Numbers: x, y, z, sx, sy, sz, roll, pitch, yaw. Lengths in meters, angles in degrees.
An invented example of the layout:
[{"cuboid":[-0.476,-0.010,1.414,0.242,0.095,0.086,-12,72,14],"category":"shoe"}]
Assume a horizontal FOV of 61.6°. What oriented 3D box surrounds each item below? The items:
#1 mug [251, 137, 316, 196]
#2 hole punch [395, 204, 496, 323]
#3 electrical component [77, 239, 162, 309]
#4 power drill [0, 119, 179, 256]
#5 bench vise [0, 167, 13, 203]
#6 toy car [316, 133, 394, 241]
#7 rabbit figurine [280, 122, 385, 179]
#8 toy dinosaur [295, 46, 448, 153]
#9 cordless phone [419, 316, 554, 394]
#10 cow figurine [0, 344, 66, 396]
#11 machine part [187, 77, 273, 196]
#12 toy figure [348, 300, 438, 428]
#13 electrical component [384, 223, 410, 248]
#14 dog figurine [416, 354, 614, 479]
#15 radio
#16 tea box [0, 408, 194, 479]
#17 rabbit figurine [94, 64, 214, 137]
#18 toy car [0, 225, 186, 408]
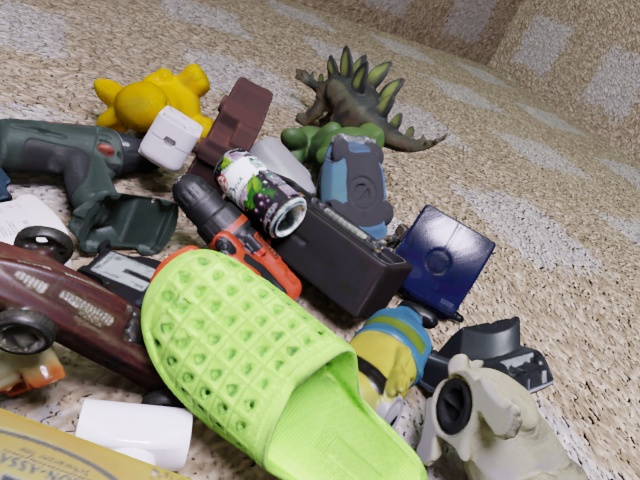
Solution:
[{"cuboid":[-0.054,-0.090,0.809,0.107,0.080,0.109,48,29,17],"category":"mug"},{"cuboid":[0.154,0.029,0.708,0.142,0.092,0.116,32,66,7],"category":"hole punch"},{"cuboid":[-0.173,0.052,0.514,0.119,0.047,0.075,22,30,-4],"category":"electrical component"},{"cuboid":[-0.245,-0.073,0.631,0.232,0.086,0.207,4,38,-48],"category":"power drill"},{"cuboid":[-0.403,-0.093,0.470,0.223,0.129,0.240,63,27,-10],"category":"bench vise"},{"cuboid":[0.037,-0.071,0.800,0.109,0.161,0.103,-3,-5,-32],"category":"toy car"},{"cuboid":[-0.001,-0.146,0.927,0.159,0.121,0.170,-13,27,-37],"category":"rabbit figurine"},{"cuboid":[0.070,-0.248,1.025,0.105,0.198,0.472,-4,38,-35],"category":"toy dinosaur"},{"cuboid":[0.204,0.181,0.565,0.146,0.088,0.184,-2,49,-38],"category":"cordless phone"},{"cuboid":[-0.282,0.064,0.341,0.195,0.085,0.127,-11,78,-44],"category":"cow figurine"},{"cuboid":[-0.127,-0.127,0.708,0.056,0.179,0.179,28,28,-15],"category":"machine part"},{"cuboid":[0.055,0.124,0.531,0.089,0.082,0.180,14,33,22],"category":"toy figure"},{"cuboid":[0.142,0.016,0.805,0.102,0.045,0.078,50,10,34],"category":"electrical component"},{"cuboid":[0.195,0.194,0.466,0.190,0.121,0.172,16,65,-21],"category":"dog figurine"},{"cuboid":[-0.001,-0.002,0.665,0.230,0.073,0.131,38,13,23],"category":"radio"},{"cuboid":[-0.160,0.161,0.299,0.170,0.098,0.068,24,30,-4],"category":"tea box"},{"cuboid":[-0.241,-0.195,0.768,0.162,0.121,0.173,4,14,1],"category":"rabbit figurine"},{"cuboid":[-0.157,0.065,0.404,0.202,0.053,0.089,52,23,-44],"category":"toy car"}]
